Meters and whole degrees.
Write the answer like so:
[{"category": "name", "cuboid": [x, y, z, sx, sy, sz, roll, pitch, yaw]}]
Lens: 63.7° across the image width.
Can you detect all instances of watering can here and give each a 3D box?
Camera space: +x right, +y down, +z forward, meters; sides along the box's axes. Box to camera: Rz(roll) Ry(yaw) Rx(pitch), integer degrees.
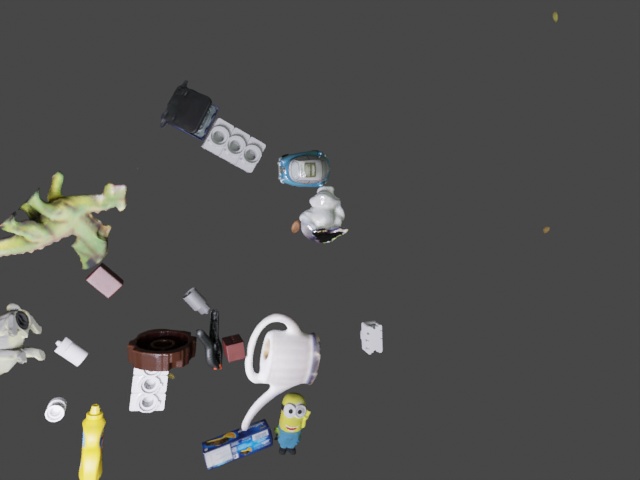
[{"category": "watering can", "cuboid": [-0.115, 0.387, 1.514, 0.224, 0.104, 0.347, 8, 93, -19]}]

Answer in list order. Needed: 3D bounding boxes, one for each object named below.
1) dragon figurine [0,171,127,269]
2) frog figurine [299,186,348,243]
[{"category": "dragon figurine", "cuboid": [-0.655, -0.012, 1.303, 0.410, 0.124, 0.240, -46, 116, 1]}, {"category": "frog figurine", "cuboid": [0.005, -0.077, 1.525, 0.137, 0.120, 0.162, -10, 64, -9]}]
